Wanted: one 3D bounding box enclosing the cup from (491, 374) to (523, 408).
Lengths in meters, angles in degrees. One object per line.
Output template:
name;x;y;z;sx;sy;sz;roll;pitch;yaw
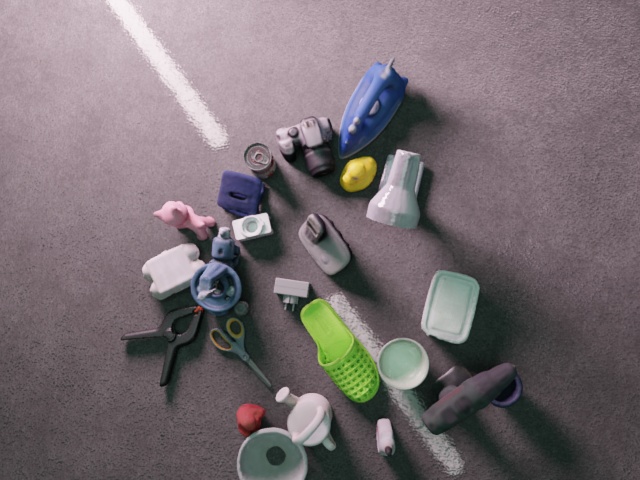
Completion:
cup;0.406;0.339;1.349;0.117;0.095;0.092;9;85;3

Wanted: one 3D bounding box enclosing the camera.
camera;-0.026;-0.224;1.415;0.143;0.101;0.137;-18;84;0

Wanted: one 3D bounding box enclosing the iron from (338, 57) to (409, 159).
iron;0.117;-0.322;1.399;0.118;0.141;0.258;30;86;5

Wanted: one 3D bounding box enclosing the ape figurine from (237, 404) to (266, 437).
ape figurine;-0.167;0.429;1.361;0.078;0.092;0.076;-35;84;-1

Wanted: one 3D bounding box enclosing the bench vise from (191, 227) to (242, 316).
bench vise;-0.252;0.075;1.334;0.121;0.220;0.207;-11;84;1

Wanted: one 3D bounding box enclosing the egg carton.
egg carton;-0.358;0.075;1.413;0.150;0.069;0.107;-27;84;-1

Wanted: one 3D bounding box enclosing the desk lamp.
desk lamp;0.183;-0.119;1.341;0.118;0.213;0.203;14;85;4

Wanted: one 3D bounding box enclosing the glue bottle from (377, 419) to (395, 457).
glue bottle;0.151;0.463;1.306;0.037;0.173;0.078;-3;84;2

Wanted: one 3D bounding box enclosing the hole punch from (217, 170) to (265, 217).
hole punch;-0.194;-0.112;1.415;0.108;0.091;0.101;15;85;4

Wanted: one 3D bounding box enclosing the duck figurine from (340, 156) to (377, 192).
duck figurine;0.095;-0.169;1.413;0.104;0.086;0.077;-40;84;-2

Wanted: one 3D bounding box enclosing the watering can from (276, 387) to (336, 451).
watering can;-0.031;0.413;1.307;0.172;0.194;0.101;24;86;4

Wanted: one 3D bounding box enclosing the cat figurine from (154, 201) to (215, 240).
cat figurine;-0.332;-0.054;1.400;0.127;0.118;0.067;24;86;4

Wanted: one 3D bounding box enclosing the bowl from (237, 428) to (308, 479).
bowl;-0.109;0.525;1.359;0.167;0.075;0.167;0;84;2

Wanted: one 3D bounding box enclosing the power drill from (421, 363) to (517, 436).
power drill;0.325;0.344;1.294;0.229;0.208;0.075;-38;84;-2

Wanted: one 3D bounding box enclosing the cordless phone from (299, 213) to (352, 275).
cordless phone;0.012;0.005;1.349;0.094;0.185;0.147;-39;84;-2
